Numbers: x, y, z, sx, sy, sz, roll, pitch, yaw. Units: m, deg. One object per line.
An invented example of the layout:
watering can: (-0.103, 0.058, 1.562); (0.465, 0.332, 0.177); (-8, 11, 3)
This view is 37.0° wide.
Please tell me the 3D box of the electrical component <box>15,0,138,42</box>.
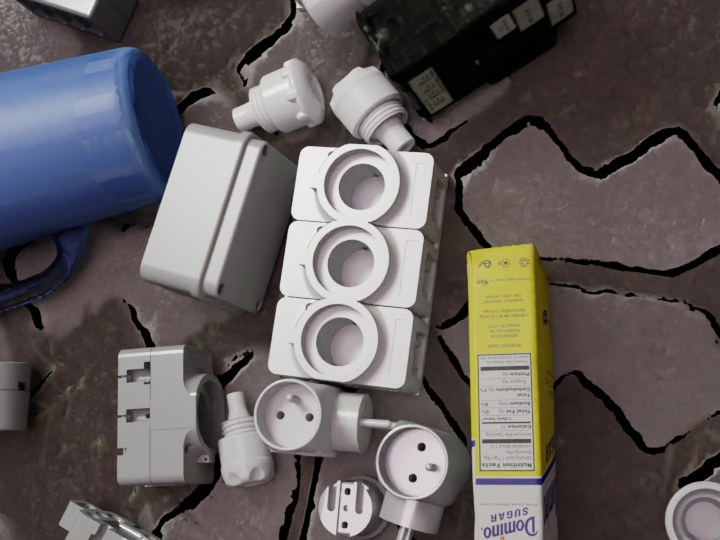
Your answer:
electrical component: (-0.211, -0.225, 0.813); (0.083, 0.047, 0.075); (21, 85, 19)

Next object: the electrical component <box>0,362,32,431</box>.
electrical component: (-0.261, 0.090, 0.758); (0.055, 0.055, 0.047); (-4, 82, 15)

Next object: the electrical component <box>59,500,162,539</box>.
electrical component: (-0.169, 0.195, 0.708); (0.078, 0.058, 0.057); (24, 83, 19)

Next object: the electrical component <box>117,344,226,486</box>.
electrical component: (-0.125, 0.098, 0.719); (0.056, 0.050, 0.089); (-6, 77, 15)

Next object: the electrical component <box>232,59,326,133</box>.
electrical component: (-0.058, -0.115, 0.748); (0.062, 0.048, 0.048); (-20, 74, 18)

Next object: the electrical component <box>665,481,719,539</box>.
electrical component: (0.198, 0.144, 0.615); (0.045, 0.055, 0.045); (-3, 78, 15)

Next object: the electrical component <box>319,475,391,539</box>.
electrical component: (-0.003, 0.149, 0.676); (0.040, 0.046, 0.040); (-3, 78, 15)

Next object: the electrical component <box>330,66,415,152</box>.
electrical component: (0.012, -0.104, 0.726); (0.043, 0.043, 0.062); (-40, 72, 5)

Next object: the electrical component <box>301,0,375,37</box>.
electrical component: (-0.006, -0.185, 0.701); (0.055, 0.045, 0.045); (-30, 72, 24)

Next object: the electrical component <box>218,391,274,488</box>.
electrical component: (-0.078, 0.111, 0.711); (0.035, 0.035, 0.061); (-16, 73, 12)

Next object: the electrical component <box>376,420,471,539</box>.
electrical component: (0.034, 0.135, 0.652); (0.044, 0.077, 0.079); (15, 83, 18)

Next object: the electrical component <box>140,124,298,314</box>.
electrical component: (-0.091, -0.033, 0.722); (0.057, 0.078, 0.113); (14, 83, 21)

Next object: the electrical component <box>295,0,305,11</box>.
electrical component: (-0.004, -0.289, 0.760); (0.105, 0.060, 0.186); (-5, 77, 15)

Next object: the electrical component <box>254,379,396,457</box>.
electrical component: (-0.016, 0.095, 0.674); (0.079, 0.077, 0.044); (2, 79, 16)

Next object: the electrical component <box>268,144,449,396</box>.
electrical component: (0.000, 0.000, 0.698); (0.089, 0.062, 0.150); (5, 80, 17)
